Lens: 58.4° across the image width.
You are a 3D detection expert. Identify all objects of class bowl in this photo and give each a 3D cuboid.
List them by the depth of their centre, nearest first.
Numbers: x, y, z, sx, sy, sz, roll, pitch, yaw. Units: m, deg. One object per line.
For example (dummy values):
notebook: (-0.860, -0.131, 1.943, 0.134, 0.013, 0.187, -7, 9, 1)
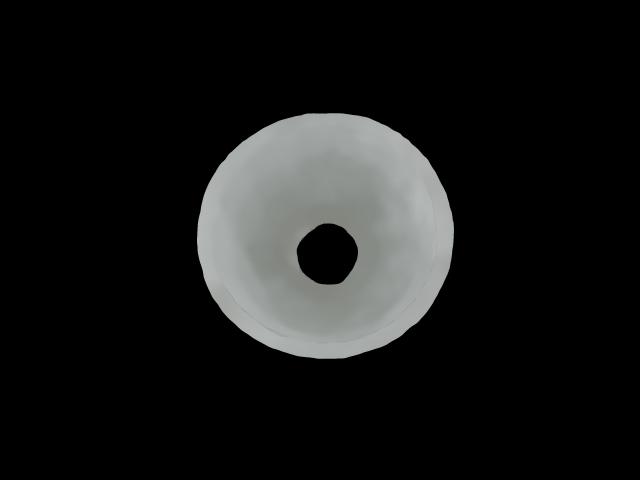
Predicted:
bowl: (0.004, 0.001, 0.400, 0.167, 0.075, 0.167, 0, 75, 0)
